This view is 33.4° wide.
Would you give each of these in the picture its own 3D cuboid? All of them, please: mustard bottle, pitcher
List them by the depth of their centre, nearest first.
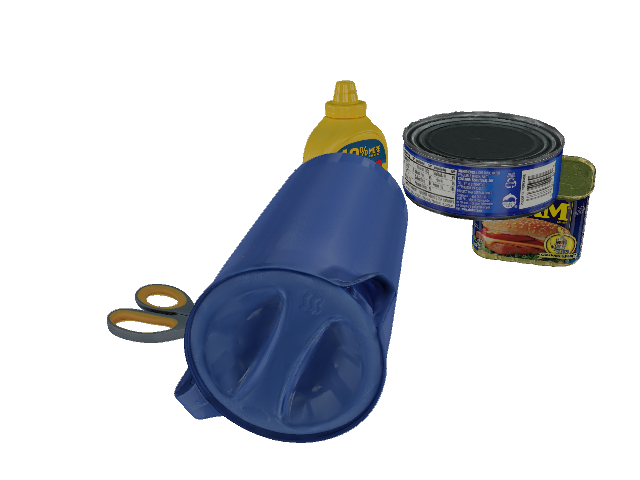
[{"bbox_3d":[-0.011,0.031,0.785,0.149,0.145,0.242,9,27,8],"label":"pitcher"},{"bbox_3d":[0.026,-0.063,1.067,0.096,0.192,0.058,-14,20,-36],"label":"mustard bottle"}]

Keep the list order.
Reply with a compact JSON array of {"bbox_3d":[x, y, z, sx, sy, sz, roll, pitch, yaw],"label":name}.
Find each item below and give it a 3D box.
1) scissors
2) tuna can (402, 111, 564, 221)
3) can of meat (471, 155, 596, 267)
[{"bbox_3d":[-0.104,0.077,1.038,0.201,0.016,0.096,4,31,-1],"label":"scissors"},{"bbox_3d":[0.087,-0.041,0.576,0.086,0.034,0.086,0,24,0],"label":"tuna can"},{"bbox_3d":[0.182,-0.027,0.929,0.102,0.084,0.057,8,42,13],"label":"can of meat"}]
